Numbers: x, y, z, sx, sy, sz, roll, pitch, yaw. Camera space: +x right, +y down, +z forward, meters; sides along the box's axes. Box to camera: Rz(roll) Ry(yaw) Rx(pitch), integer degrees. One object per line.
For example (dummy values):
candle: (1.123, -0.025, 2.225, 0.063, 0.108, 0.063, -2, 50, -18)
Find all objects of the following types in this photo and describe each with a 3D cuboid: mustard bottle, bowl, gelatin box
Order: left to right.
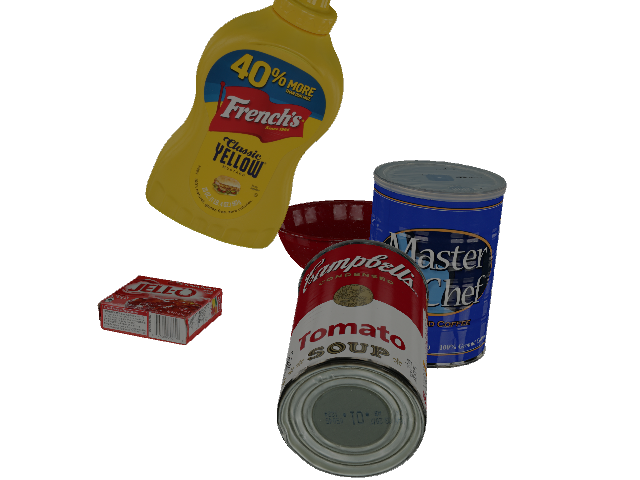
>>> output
gelatin box: (-0.144, 0.061, 0.962, 0.089, 0.030, 0.073, 9, 21, 19)
mustard bottle: (-0.039, -0.091, 0.704, 0.096, 0.192, 0.058, 23, 26, -10)
bowl: (0.028, 0.002, 1.108, 0.162, 0.055, 0.162, -1, 16, 0)

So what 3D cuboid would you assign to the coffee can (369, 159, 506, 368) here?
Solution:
coffee can: (0.087, 0.016, 0.844, 0.103, 0.140, 0.103, 4, 17, -1)

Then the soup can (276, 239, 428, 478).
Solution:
soup can: (0.017, 0.054, 0.509, 0.068, 0.068, 0.102, 0, 31, 6)
